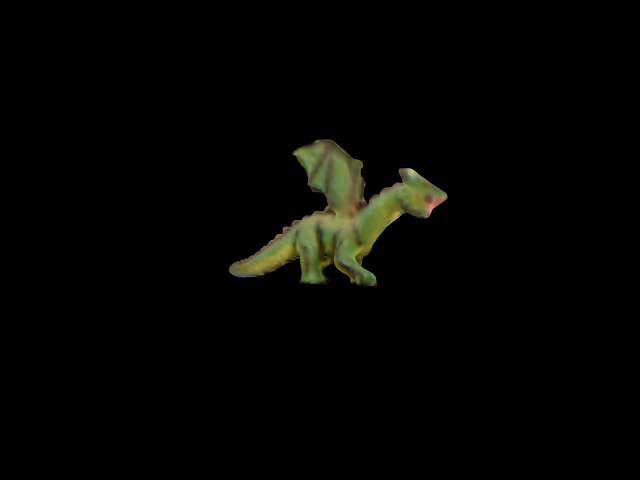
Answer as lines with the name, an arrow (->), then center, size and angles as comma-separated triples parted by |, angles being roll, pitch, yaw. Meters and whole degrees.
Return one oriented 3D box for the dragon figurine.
dragon figurine -> 0.003, -0.043, 0.850 | 0.410, 0.243, 0.122 | 1, 1, 28
